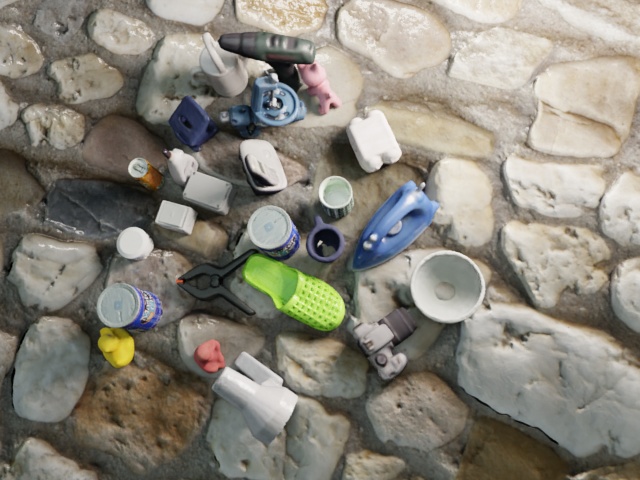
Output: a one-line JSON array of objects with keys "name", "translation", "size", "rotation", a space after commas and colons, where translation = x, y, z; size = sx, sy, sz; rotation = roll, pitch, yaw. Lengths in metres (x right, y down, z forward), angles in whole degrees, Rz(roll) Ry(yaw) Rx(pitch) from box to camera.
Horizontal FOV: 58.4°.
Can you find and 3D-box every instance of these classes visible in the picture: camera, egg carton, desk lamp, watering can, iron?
[{"name": "camera", "translation": [0.161, 0.227, 1.300], "size": [0.137, 0.101, 0.143], "rotation": [-36, 76, -2]}, {"name": "egg carton", "translation": [0.131, -0.246, 1.427], "size": [0.107, 0.069, 0.150], "rotation": [-24, 76, 1]}, {"name": "desk lamp", "translation": [-0.144, 0.342, 1.251], "size": [0.203, 0.214, 0.118], "rotation": [33, 83, 13]}, {"name": "watering can", "translation": [-0.248, -0.459, 1.456], "size": [0.173, 0.194, 0.101], "rotation": [-43, 76, -4]}, {"name": "iron", "translation": [0.162, -0.030, 1.337], "size": [0.118, 0.141, 0.258], "rotation": [42, 85, 14]}]

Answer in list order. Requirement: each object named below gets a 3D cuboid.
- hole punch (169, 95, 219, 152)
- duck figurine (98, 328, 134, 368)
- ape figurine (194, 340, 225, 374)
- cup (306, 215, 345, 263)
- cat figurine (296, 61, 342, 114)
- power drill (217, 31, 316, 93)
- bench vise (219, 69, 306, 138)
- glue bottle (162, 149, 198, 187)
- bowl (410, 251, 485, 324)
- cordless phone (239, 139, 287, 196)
[{"name": "hole punch", "translation": [-0.333, -0.301, 1.483], "size": [0.101, 0.091, 0.108], "rotation": [-43, 76, -4]}, {"name": "duck figurine", "translation": [-0.499, 0.256, 1.379], "size": [0.077, 0.086, 0.104], "rotation": [-22, 76, 2]}, {"name": "ape figurine", "translation": [-0.265, 0.271, 1.345], "size": [0.076, 0.092, 0.078], "rotation": [17, 80, 11]}, {"name": "cup", "translation": [0.013, 0.005, 1.371], "size": [0.091, 0.095, 0.117], "rotation": [-19, 76, 2]}, {"name": "cat figurine", "translation": [-0.003, -0.399, 1.453], "size": [0.067, 0.118, 0.127], "rotation": [-33, 76, -1]}, {"name": "power drill", "translation": [-0.119, -0.446, 1.430], "size": [0.229, 0.208, 0.075], "rotation": [1, 77, 7]}, {"name": "bench vise", "translation": [-0.145, -0.323, 1.399], "size": [0.207, 0.220, 0.121], "rotation": [-30, 75, 0]}, {"name": "glue bottle", "translation": [-0.352, -0.190, 1.418], "size": [0.037, 0.173, 0.078], "rotation": [14, 79, 10]}, {"name": "bowl", "translation": [0.290, 0.112, 1.324], "size": [0.167, 0.075, 0.167], "rotation": [-1, 77, 6]}, {"name": "cordless phone", "translation": [-0.152, -0.193, 1.389], "size": [0.094, 0.185, 0.147], "rotation": [-25, 75, 1]}]
